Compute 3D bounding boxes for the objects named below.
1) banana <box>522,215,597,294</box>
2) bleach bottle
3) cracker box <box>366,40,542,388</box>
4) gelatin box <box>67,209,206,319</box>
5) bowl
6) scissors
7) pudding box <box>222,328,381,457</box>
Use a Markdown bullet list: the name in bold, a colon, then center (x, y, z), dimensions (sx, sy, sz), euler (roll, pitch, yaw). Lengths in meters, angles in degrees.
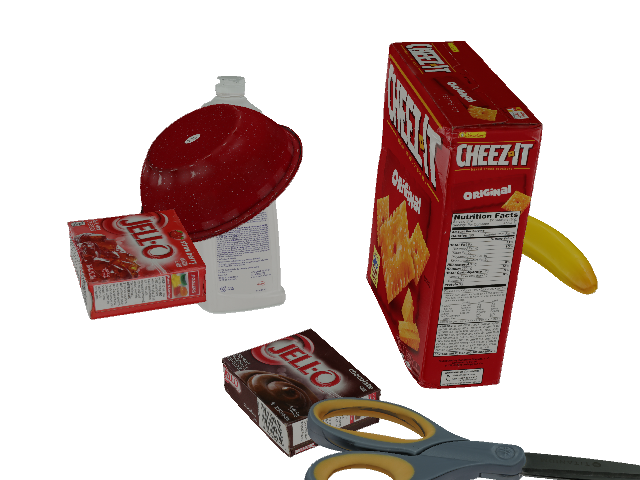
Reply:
- **banana**: center (0.183, -0.001, 1.041), dimensions (0.198, 0.069, 0.037), euler (18, -29, 26)
- **bleach bottle**: center (-0.089, -0.051, 1.155), dimensions (0.102, 0.251, 0.068), euler (-7, 17, -27)
- **cracker box**: center (0.090, -0.021, 0.802), dimensions (0.072, 0.214, 0.164), euler (-4, 30, -12)
- **gelatin box**: center (-0.118, 0.012, 0.681), dimensions (0.073, 0.030, 0.089), euler (-8, 28, -18)
- **bowl**: center (-0.099, -0.070, 0.936), dimensions (0.162, 0.055, 0.162), euler (-19, 36, 15)
- **scissors**: center (0.080, 0.120, 0.534), dimensions (0.202, 0.016, 0.096), euler (11, 28, 22)
- **pudding box**: center (-0.017, 0.124, 0.886), dimensions (0.089, 0.039, 0.114), euler (-17, 34, -27)
